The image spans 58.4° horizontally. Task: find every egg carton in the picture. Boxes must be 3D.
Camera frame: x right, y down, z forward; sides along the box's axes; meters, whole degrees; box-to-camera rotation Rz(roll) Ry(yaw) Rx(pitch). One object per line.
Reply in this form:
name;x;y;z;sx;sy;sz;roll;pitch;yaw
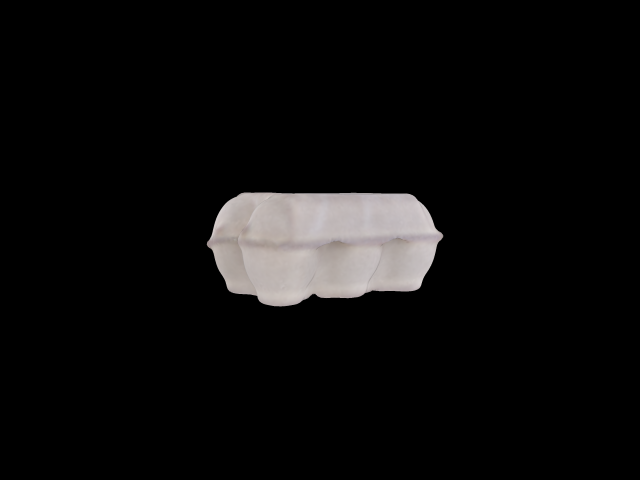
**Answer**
egg carton;0.004;0.001;0.400;0.151;0.069;0.107;-3;6;-33
